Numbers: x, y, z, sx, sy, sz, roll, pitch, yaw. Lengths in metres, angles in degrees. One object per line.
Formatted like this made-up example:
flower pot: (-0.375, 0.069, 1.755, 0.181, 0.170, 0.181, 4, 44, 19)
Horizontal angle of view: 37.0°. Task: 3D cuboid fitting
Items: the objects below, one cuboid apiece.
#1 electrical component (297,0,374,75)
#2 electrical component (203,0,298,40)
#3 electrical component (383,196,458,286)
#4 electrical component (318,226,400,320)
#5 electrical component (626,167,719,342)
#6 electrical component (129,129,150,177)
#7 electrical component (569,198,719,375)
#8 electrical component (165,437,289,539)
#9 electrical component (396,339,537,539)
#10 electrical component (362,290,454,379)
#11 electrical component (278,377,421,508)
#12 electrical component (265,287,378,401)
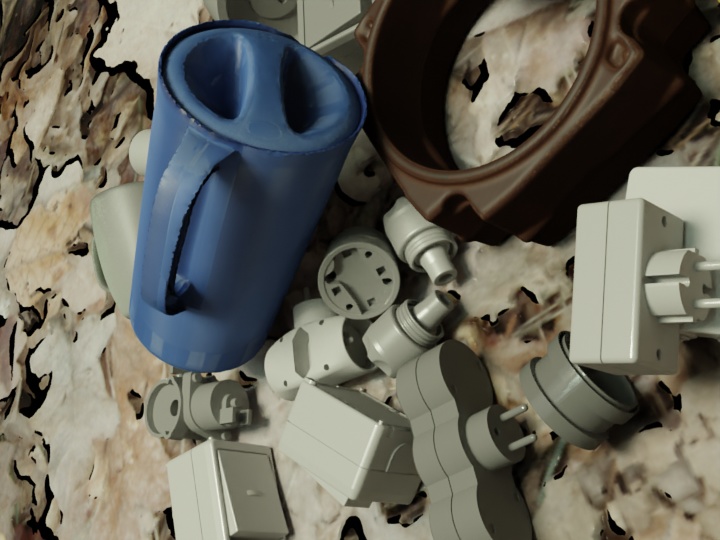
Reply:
electrical component: (-0.008, -0.189, 0.807, 0.096, 0.061, 0.061, -18, 66, 38)
electrical component: (-0.075, -0.227, 0.851, 0.108, 0.108, 0.060, -58, 42, 14)
electrical component: (0.045, -0.018, 0.721, 0.043, 0.043, 0.062, -43, 54, 26)
electrical component: (0.000, 0.000, 0.741, 0.055, 0.055, 0.047, -54, 10, 17)
electrical component: (0.189, -0.007, 0.579, 0.100, 0.048, 0.099, 5, 81, 44)
electrical component: (-0.160, -0.099, 0.935, 0.081, 0.043, 0.043, 9, 85, 44)
electrical component: (0.152, 0.009, 0.540, 0.076, 0.047, 0.083, -5, 75, 42)
electrical component: (-0.097, 0.164, 0.786, 0.061, 0.062, 0.096, -31, 58, 33)
electrical component: (0.075, 0.105, 0.651, 0.074, 0.052, 0.138, -32, 59, 33)
electrical component: (0.035, 0.039, 0.713, 0.062, 0.043, 0.043, -46, 52, 23)
electrical component: (-0.008, 0.115, 0.718, 0.096, 0.062, 0.061, 24, 95, 44)
electrical component: (-0.028, 0.046, 0.770, 0.077, 0.043, 0.079, -25, 62, 36)
